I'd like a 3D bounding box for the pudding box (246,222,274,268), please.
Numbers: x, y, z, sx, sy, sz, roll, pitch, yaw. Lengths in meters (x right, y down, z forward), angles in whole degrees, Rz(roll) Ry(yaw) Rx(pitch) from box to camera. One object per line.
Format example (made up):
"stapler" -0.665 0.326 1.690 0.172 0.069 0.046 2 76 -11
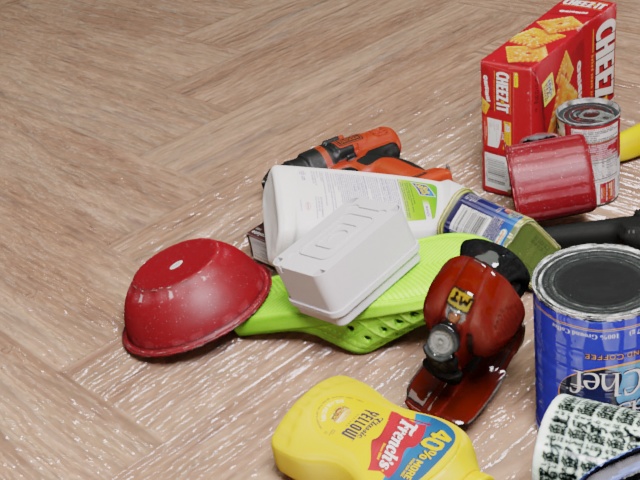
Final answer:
"pudding box" -0.007 0.001 1.137 0.114 0.039 0.089 19 40 38

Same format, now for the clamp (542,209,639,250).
"clamp" 0.308 -0.012 1.026 0.164 0.036 0.210 -17 8 -7

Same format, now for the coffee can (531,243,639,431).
"coffee can" 0.218 0.088 0.830 0.103 0.140 0.103 -6 30 4

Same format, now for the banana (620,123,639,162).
"banana" 0.389 -0.132 1.268 0.070 0.037 0.197 -4 24 45

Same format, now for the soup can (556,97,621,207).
"soup can" 0.292 -0.095 1.159 0.068 0.102 0.068 -7 30 4

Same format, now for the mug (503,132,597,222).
"mug" 0.236 -0.070 1.100 0.081 0.093 0.117 -10 40 10

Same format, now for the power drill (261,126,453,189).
"power drill" 0.048 -0.067 1.222 0.184 0.057 0.188 -23 33 -22

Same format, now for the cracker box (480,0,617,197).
"cracker box" 0.267 -0.166 1.227 0.072 0.164 0.213 18 40 35

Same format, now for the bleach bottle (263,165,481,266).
"bleach bottle" 0.071 -0.020 1.083 0.250 0.068 0.102 3 54 -15

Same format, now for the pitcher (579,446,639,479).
"pitcher" 0.197 0.218 0.627 0.242 0.145 0.149 -15 15 -5

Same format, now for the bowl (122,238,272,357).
"bowl" -0.131 0.045 1.046 0.162 0.055 0.162 -19 26 9

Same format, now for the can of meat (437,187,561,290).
"can of meat" 0.176 0.001 1.033 0.084 0.102 0.057 29 87 43

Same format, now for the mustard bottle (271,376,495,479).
"mustard bottle" 0.061 0.171 0.813 0.192 0.058 0.096 19 42 38
